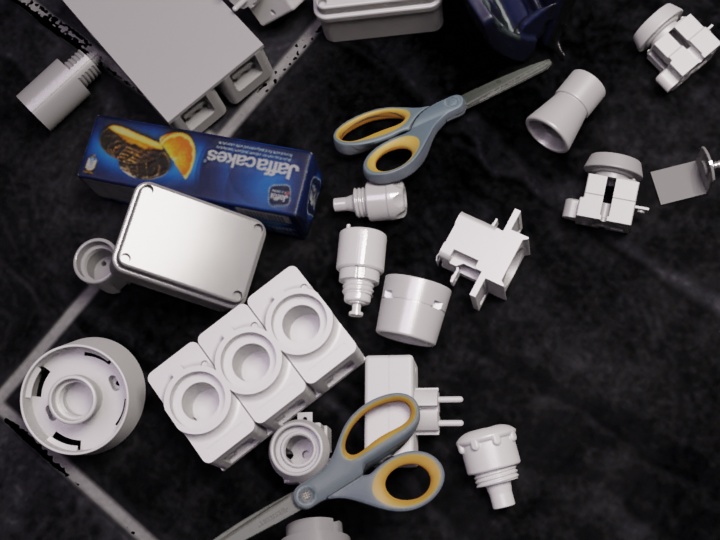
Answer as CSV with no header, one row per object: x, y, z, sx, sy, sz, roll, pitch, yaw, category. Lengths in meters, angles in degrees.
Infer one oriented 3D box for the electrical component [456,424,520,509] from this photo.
0.104,0.153,0.832,0.048,0.048,0.062,-15,79,4,electrical component

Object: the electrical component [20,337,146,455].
-0.231,0.105,0.897,0.099,0.064,0.099,0,86,2,electrical component

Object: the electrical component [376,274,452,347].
0.042,0.034,0.871,0.055,0.055,0.047,12,79,12,electrical component

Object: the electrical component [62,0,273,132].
-0.177,-0.217,0.973,0.105,0.060,0.186,-40,72,-4,electrical component

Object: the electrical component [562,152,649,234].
0.204,-0.064,0.880,0.066,0.048,0.055,12,83,12,electrical component

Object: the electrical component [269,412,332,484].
-0.045,0.144,0.850,0.048,0.055,0.066,-3,73,7,electrical component

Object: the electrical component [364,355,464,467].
0.044,0.112,0.851,0.076,0.047,0.083,-2,74,8,electrical component

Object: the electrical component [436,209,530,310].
0.101,-0.013,0.882,0.064,0.042,0.081,26,78,16,electrical component

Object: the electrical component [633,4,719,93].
0.265,-0.191,0.908,0.066,0.048,0.055,-40,80,-5,electrical component

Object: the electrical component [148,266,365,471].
-0.083,0.079,0.871,0.150,0.061,0.089,-38,72,-4,electrical component

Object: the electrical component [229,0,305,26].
-0.096,-0.254,0.944,0.047,0.083,0.075,-14,30,45,electrical component

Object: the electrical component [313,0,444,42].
0.016,-0.254,0.957,0.113,0.057,0.078,-5,73,7,electrical component

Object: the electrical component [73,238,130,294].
-0.219,-0.002,0.923,0.040,0.046,0.040,-2,74,8,electrical component

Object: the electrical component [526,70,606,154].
0.176,-0.137,0.908,0.044,0.044,0.065,36,77,16,electrical component

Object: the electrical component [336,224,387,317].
0.000,0.000,0.894,0.040,0.040,0.078,3,74,9,electrical component

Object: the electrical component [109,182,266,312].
-0.142,-0.018,0.888,0.113,0.057,0.078,19,76,-15,electrical component

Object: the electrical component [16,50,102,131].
-0.268,-0.170,0.982,0.081,0.043,0.043,-44,73,-6,electrical component

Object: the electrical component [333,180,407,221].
0.008,-0.058,0.913,0.061,0.035,0.035,-5,73,9,electrical component
